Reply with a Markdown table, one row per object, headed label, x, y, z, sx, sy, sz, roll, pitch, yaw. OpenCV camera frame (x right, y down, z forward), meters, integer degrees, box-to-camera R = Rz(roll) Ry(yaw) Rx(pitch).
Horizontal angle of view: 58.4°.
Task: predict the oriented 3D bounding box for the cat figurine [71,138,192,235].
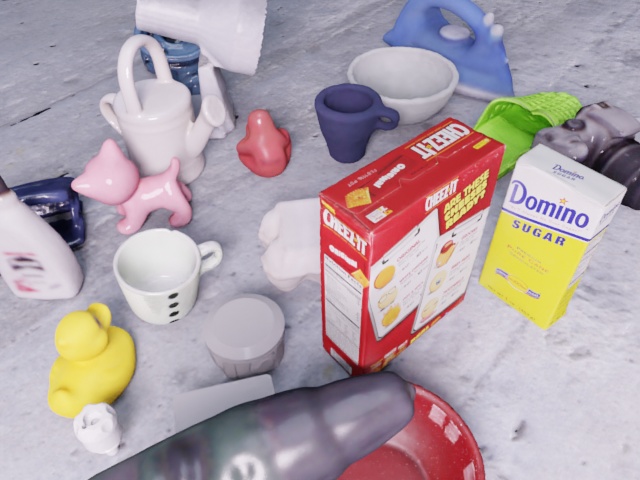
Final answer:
| label | x | y | z | sx | sy | sz | roll | pitch | yaw |
| --- | --- | --- | --- | --- | --- | --- | --- | --- | --- |
| cat figurine | -0.227 | -0.070 | 0.698 | 0.128 | 0.118 | 0.067 | -12 | 46 | -10 |

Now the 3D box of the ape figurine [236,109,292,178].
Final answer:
| label | x | y | z | sx | sy | sz | roll | pitch | yaw |
| --- | --- | --- | --- | --- | --- | --- | --- | --- | --- |
| ape figurine | -0.077 | -0.137 | 0.780 | 0.078 | 0.092 | 0.076 | -9 | 46 | -7 |

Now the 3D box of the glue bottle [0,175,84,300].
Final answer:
| label | x | y | z | sx | sy | sz | roll | pitch | yaw |
| --- | --- | --- | --- | --- | --- | --- | --- | --- | --- |
| glue bottle | -0.310 | -0.004 | 0.595 | 0.078 | 0.173 | 0.037 | -2 | 45 | 0 |

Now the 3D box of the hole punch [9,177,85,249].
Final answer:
| label | x | y | z | sx | sy | sz | roll | pitch | yaw |
| --- | --- | --- | --- | --- | --- | --- | --- | --- | --- |
| hole punch | -0.348 | -0.041 | 0.690 | 0.109 | 0.091 | 0.101 | -15 | 47 | -13 |

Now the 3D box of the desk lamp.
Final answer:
| label | x | y | z | sx | sy | sz | roll | pitch | yaw |
| --- | --- | --- | --- | --- | --- | --- | --- | --- | --- |
| desk lamp | -0.167 | -0.255 | 0.813 | 0.203 | 0.214 | 0.118 | -5 | 45 | -4 |

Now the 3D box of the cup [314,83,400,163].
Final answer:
| label | x | y | z | sx | sy | sz | roll | pitch | yaw |
| --- | --- | --- | --- | --- | --- | --- | --- | --- | --- |
| cup | 0.051 | -0.152 | 0.790 | 0.117 | 0.095 | 0.092 | 16 | 48 | 16 |

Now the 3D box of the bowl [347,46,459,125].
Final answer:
| label | x | y | z | sx | sy | sz | roll | pitch | yaw |
| --- | --- | --- | --- | --- | --- | --- | --- | --- | --- |
| bowl | 0.124 | -0.226 | 0.876 | 0.167 | 0.075 | 0.167 | -1 | 45 | 1 |

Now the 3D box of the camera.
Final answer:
| label | x | y | z | sx | sy | sz | roll | pitch | yaw |
| --- | --- | --- | --- | --- | --- | --- | --- | --- | --- |
| camera | 0.364 | -0.103 | 0.730 | 0.143 | 0.101 | 0.136 | -19 | 48 | -16 |

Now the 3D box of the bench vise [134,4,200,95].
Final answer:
| label | x | y | z | sx | sy | sz | roll | pitch | yaw |
| --- | --- | --- | --- | --- | --- | --- | --- | --- | --- |
| bench vise | -0.259 | -0.352 | 0.906 | 0.206 | 0.220 | 0.122 | 29 | 53 | 27 |

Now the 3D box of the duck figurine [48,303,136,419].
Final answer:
| label | x | y | z | sx | sy | sz | roll | pitch | yaw |
| --- | --- | --- | --- | --- | --- | --- | --- | --- | --- |
| duck figurine | -0.224 | 0.108 | 0.543 | 0.077 | 0.086 | 0.104 | 8 | 46 | 10 |

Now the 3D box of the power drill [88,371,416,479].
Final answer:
| label | x | y | z | sx | sy | sz | roll | pitch | yaw |
| --- | --- | --- | --- | --- | --- | --- | --- | --- | --- |
| power drill | -0.050 | 0.179 | 0.382 | 0.230 | 0.209 | 0.075 | -16 | 47 | -14 |

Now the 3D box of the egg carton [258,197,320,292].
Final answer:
| label | x | y | z | sx | sy | sz | roll | pitch | yaw |
| --- | --- | --- | --- | --- | --- | --- | --- | --- | --- |
| egg carton | 0.006 | 0.002 | 0.655 | 0.150 | 0.069 | 0.107 | -8 | 45 | -6 |

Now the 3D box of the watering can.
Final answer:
| label | x | y | z | sx | sy | sz | roll | pitch | yaw |
| --- | --- | --- | --- | --- | --- | --- | --- | --- | --- |
| watering can | -0.206 | -0.169 | 0.742 | 0.173 | 0.194 | 0.101 | -3 | 45 | -2 |

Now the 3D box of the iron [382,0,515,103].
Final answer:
| label | x | y | z | sx | sy | sz | roll | pitch | yaw |
| --- | --- | --- | --- | --- | --- | --- | --- | --- | --- |
| iron | 0.225 | -0.332 | 0.933 | 0.119 | 0.141 | 0.257 | -32 | 52 | -27 |
